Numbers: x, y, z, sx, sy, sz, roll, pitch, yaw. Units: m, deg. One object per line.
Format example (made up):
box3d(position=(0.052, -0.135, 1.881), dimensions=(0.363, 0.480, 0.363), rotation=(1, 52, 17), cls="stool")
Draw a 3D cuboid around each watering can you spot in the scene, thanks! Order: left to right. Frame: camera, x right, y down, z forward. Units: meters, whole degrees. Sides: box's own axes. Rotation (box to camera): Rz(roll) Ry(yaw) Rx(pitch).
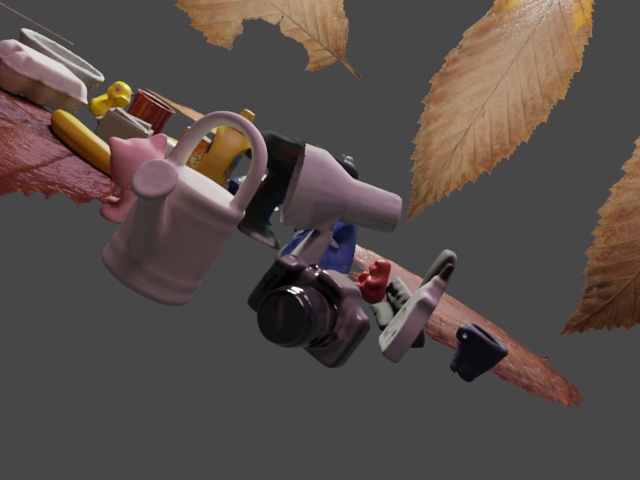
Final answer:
box3d(position=(-0.126, -0.038, 0.569), dimensions=(0.101, 0.194, 0.173), rotation=(33, 9, -9), cls="watering can")

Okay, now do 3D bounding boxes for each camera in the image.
box3d(position=(-0.020, 0.073, 0.675), dimensions=(0.142, 0.100, 0.137), rotation=(38, 9, 25), cls="camera")

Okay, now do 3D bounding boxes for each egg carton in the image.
box3d(position=(-0.471, -0.271, 0.960), dimensions=(0.107, 0.069, 0.151), rotation=(39, 10, 30), cls="egg carton")

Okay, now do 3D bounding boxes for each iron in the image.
box3d(position=(0.009, 0.004, 1.024), dimensions=(0.118, 0.141, 0.259), rotation=(36, 9, 11), cls="iron")

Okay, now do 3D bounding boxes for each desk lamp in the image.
box3d(position=(0.010, -0.008, 0.849), dimensions=(0.203, 0.213, 0.118), rotation=(32, 9, -13), cls="desk lamp")

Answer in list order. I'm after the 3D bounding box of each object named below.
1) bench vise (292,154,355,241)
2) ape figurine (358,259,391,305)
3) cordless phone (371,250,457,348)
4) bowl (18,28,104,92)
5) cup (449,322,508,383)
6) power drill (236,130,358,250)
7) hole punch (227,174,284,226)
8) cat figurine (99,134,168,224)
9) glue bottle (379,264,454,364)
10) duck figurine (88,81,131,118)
box3d(position=(0.027, -0.078, 1.272), dimensions=(0.122, 0.219, 0.206), rotation=(29, 10, -32), cls="bench vise")
box3d(position=(0.109, 0.078, 1.157), dimensions=(0.076, 0.092, 0.078), rotation=(36, 9, 12), cls="ape figurine")
box3d(position=(0.185, 0.092, 1.052), dimensions=(0.094, 0.185, 0.147), rotation=(32, 9, -16), cls="cordless phone")
box3d(position=(-0.516, -0.334, 1.119), dimensions=(0.167, 0.074, 0.167), rotation=(34, 9, -5), cls="bowl")
box3d(position=(0.276, 0.209, 1.056), dimensions=(0.118, 0.095, 0.091), rotation=(29, 10, -32), cls="cup")
box3d(position=(-0.062, -0.093, 1.059), dimensions=(0.230, 0.208, 0.075), rotation=(28, 10, -36), cls="power drill")
box3d(position=(-0.130, -0.090, 1.180), dimensions=(0.108, 0.091, 0.101), rotation=(38, 9, 23), cls="hole punch")
box3d(position=(-0.206, -0.069, 0.693), dimensions=(0.128, 0.117, 0.067), rotation=(31, 9, -22), cls="cat figurine")
box3d(position=(0.155, 0.108, 0.893), dimensions=(0.037, 0.173, 0.078), rotation=(34, 9, -4), cls="glue bottle")
box3d(position=(-0.419, -0.283, 1.167), dimensions=(0.078, 0.086, 0.104), rotation=(27, 12, -42), cls="duck figurine")
